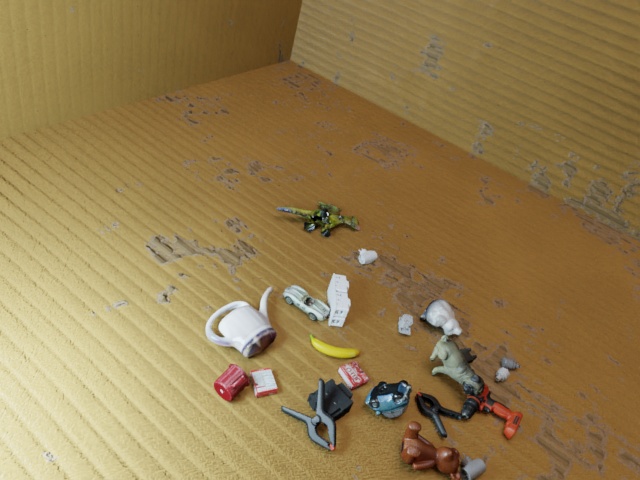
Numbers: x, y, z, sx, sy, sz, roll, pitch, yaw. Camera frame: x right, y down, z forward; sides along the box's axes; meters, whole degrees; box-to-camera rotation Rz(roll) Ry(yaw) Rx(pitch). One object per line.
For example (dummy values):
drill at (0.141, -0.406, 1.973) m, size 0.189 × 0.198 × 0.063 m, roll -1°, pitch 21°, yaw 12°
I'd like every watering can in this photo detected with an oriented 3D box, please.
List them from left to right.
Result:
watering can at (-0.241, 0.293, 1.861) m, size 0.227 × 0.101 × 0.352 m, roll 39°, pitch 43°, yaw 25°

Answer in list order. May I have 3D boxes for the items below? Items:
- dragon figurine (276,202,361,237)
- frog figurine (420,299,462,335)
dragon figurine at (0.008, -0.126, 2.501) m, size 0.410 × 0.120 × 0.246 m, roll 21°, pitch 21°, yaw 2°
frog figurine at (0.510, 0.320, 2.100) m, size 0.161 × 0.121 × 0.137 m, roll 33°, pitch 20°, yaw 37°
